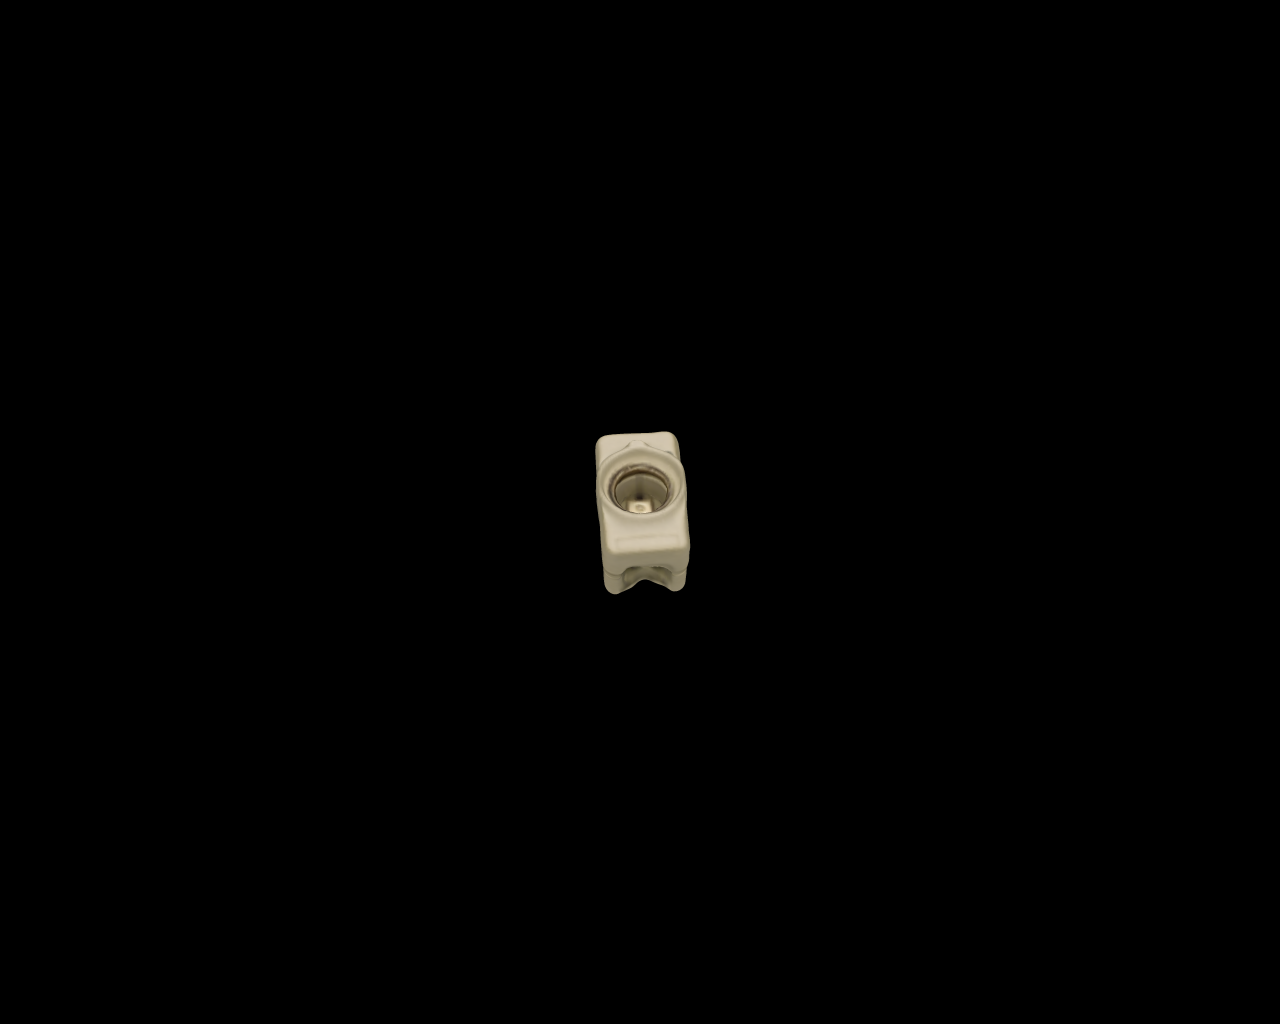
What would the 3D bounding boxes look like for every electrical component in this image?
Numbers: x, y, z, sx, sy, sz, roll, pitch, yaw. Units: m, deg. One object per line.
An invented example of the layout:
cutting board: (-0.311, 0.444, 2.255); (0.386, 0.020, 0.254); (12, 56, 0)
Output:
electrical component: (0.001, -0.003, 0.650); (0.050, 0.090, 0.055); (-3, -36, -2)
